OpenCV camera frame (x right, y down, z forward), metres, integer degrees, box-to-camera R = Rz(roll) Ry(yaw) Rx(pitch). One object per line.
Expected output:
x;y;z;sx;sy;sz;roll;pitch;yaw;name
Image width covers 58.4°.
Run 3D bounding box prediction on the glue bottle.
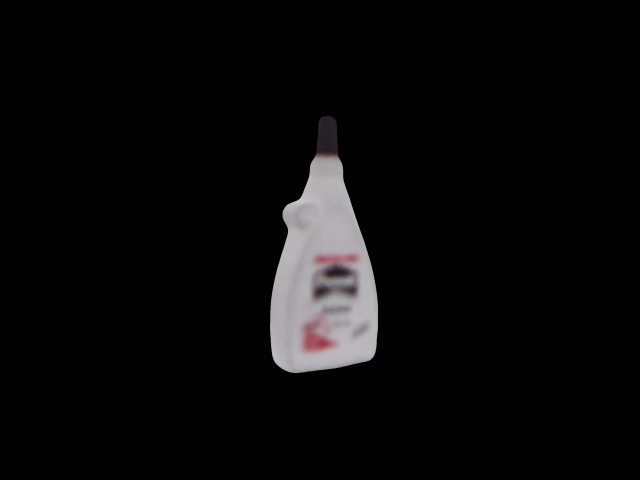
0.004;0.001;0.400;0.078;0.173;0.037;-3;5;-31;glue bottle
